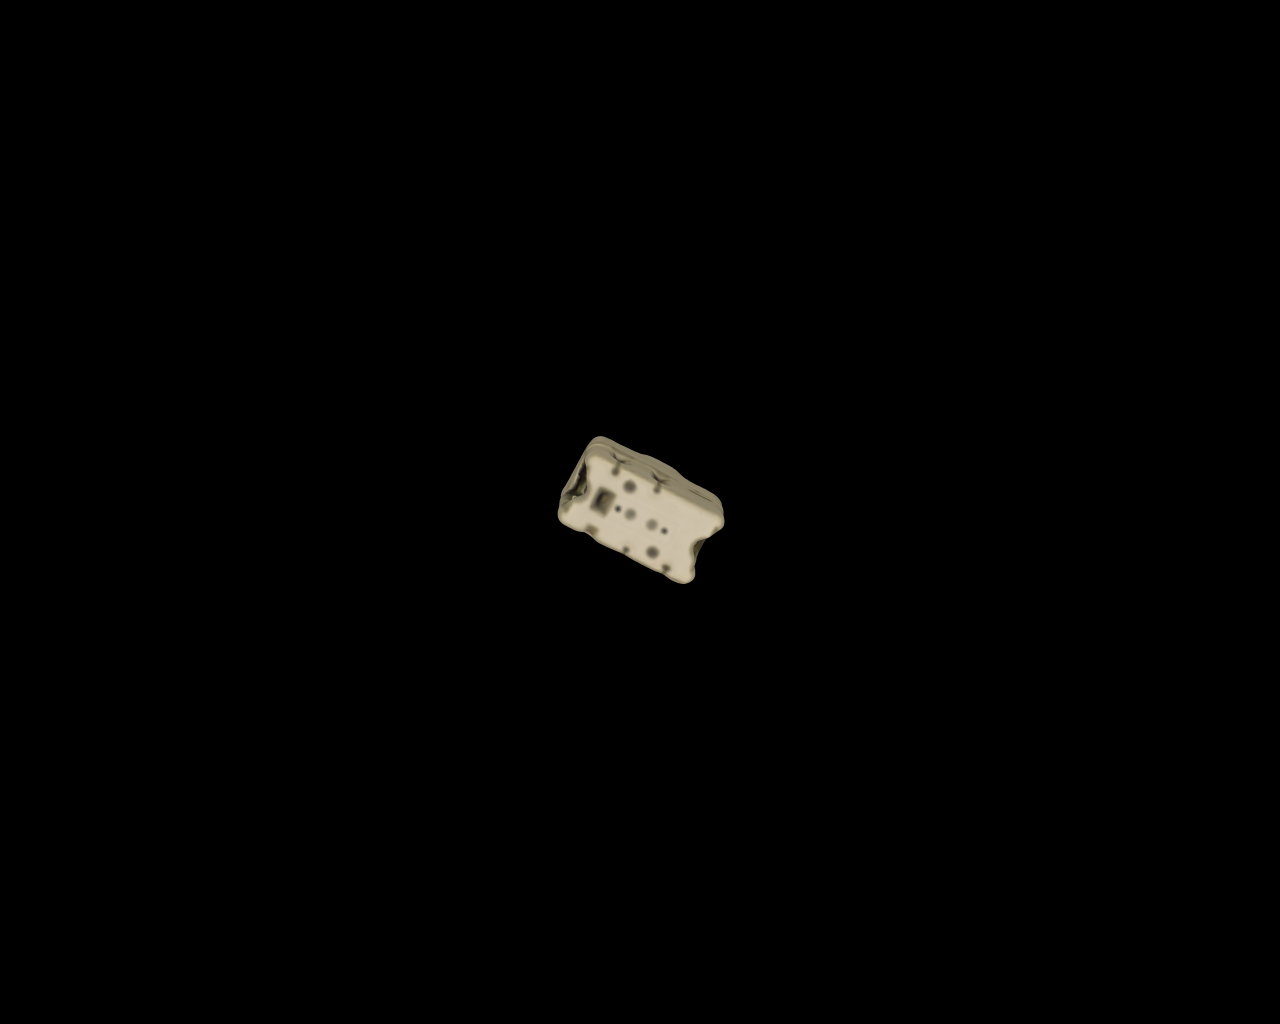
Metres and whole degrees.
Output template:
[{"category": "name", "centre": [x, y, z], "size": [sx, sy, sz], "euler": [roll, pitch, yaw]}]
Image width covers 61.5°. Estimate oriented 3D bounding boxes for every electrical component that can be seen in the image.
[{"category": "electrical component", "centre": [0.001, -0.003, 0.650], "size": [0.089, 0.050, 0.056], "euler": [27, 14, -7]}]
